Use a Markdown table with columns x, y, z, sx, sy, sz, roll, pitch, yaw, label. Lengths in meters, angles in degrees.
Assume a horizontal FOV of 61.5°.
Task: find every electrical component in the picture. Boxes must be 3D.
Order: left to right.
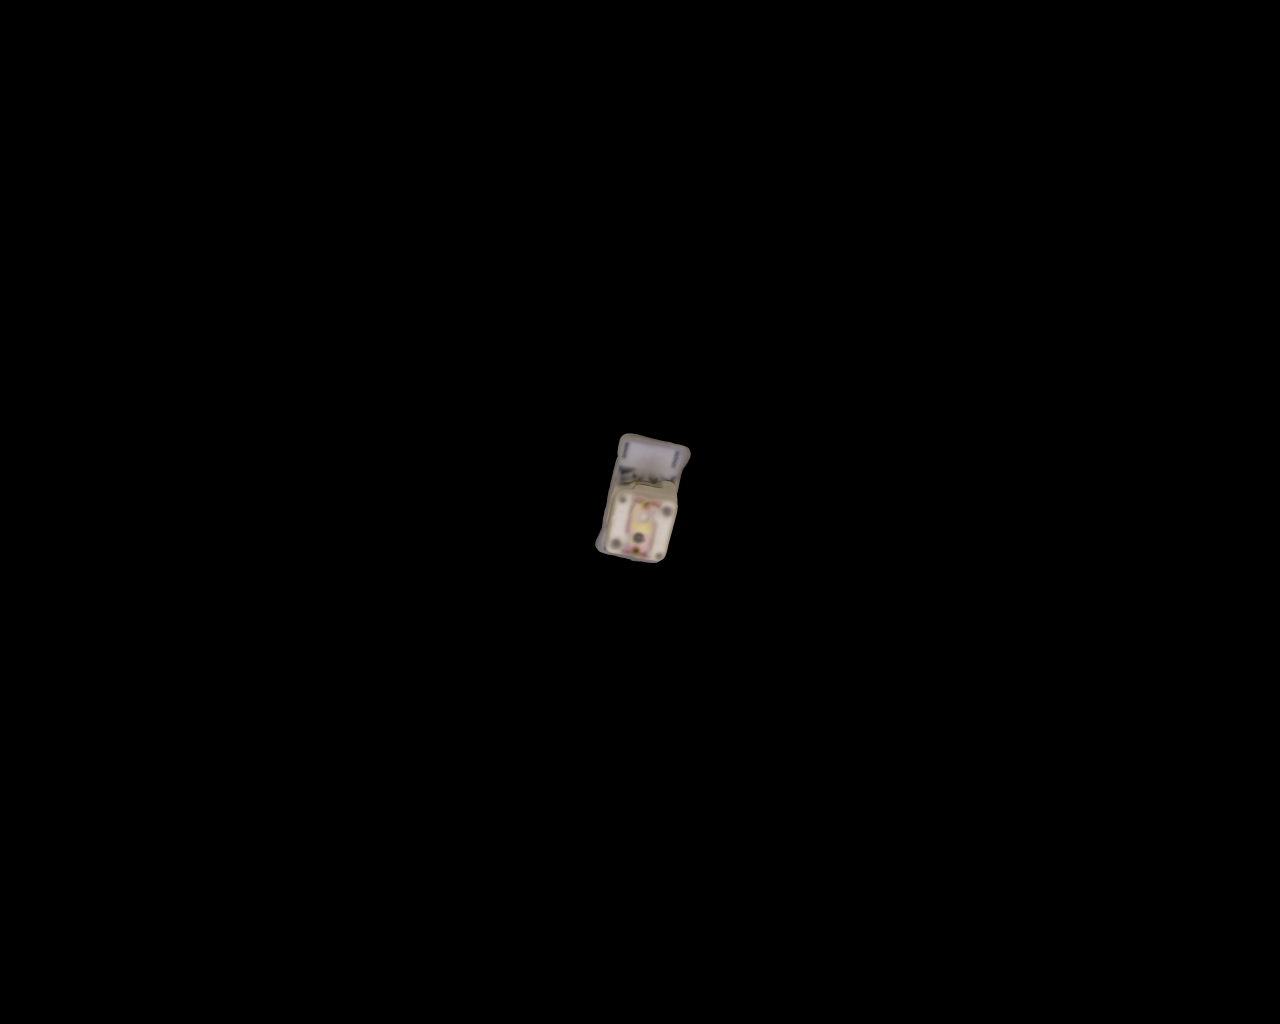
| x | y | z | sx | sy | sz | roll | pitch | yaw | label |
| --- | --- | --- | --- | --- | --- | --- | --- | --- | --- |
| 0.001 | -0.003 | 0.650 | 0.042 | 0.080 | 0.064 | 11 | 24 | -5 | electrical component |
